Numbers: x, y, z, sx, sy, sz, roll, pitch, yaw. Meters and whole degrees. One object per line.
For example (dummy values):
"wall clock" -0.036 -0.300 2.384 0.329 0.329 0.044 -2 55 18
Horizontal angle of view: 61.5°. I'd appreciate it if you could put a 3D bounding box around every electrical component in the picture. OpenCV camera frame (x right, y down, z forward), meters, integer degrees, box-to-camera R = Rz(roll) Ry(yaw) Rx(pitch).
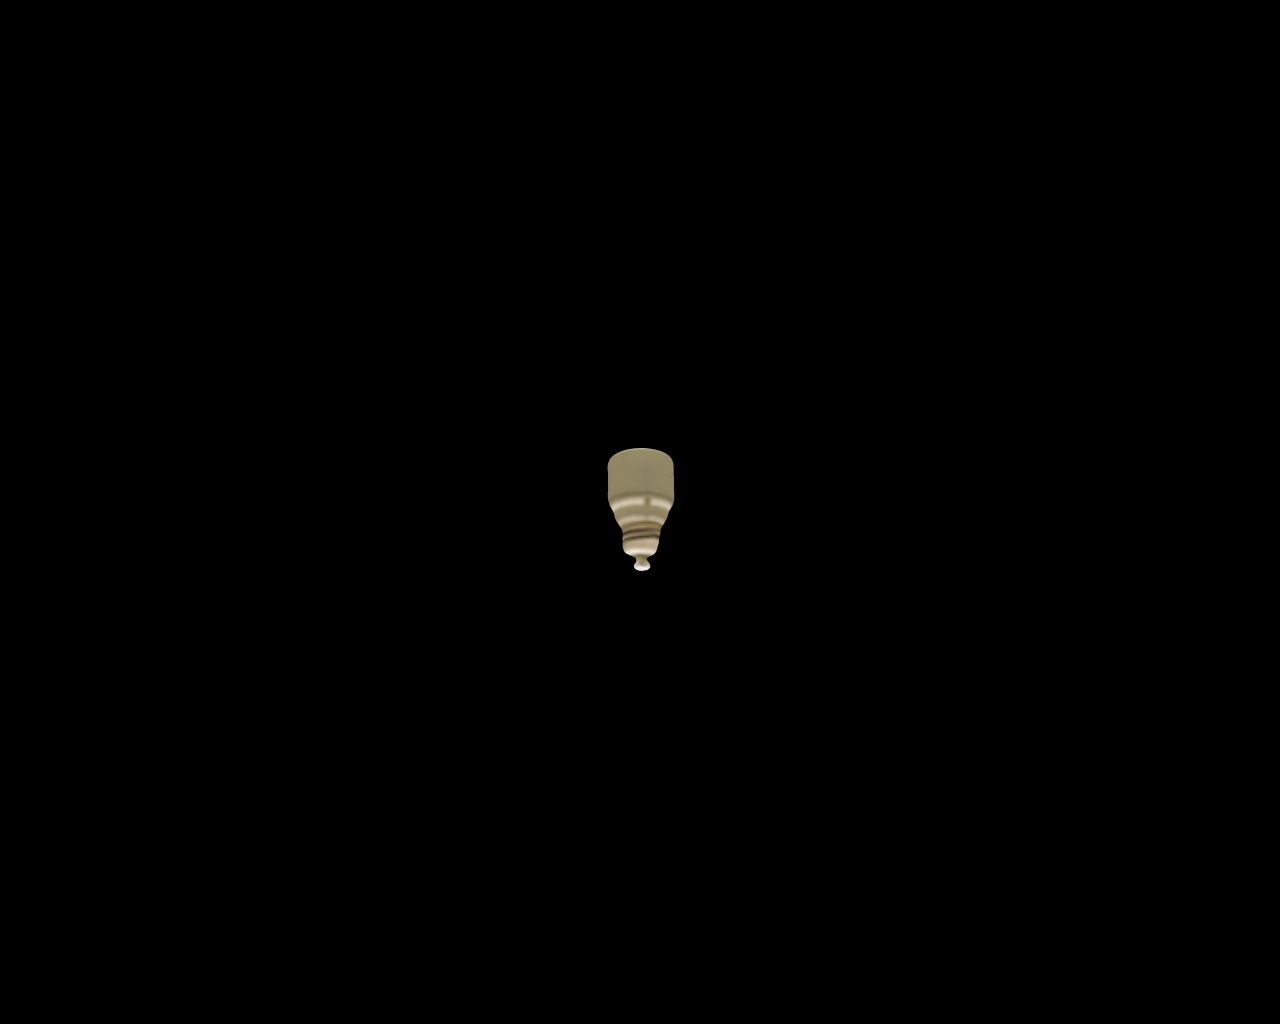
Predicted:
"electrical component" 0.001 -0.003 0.650 0.040 0.078 0.040 0 -17 0
